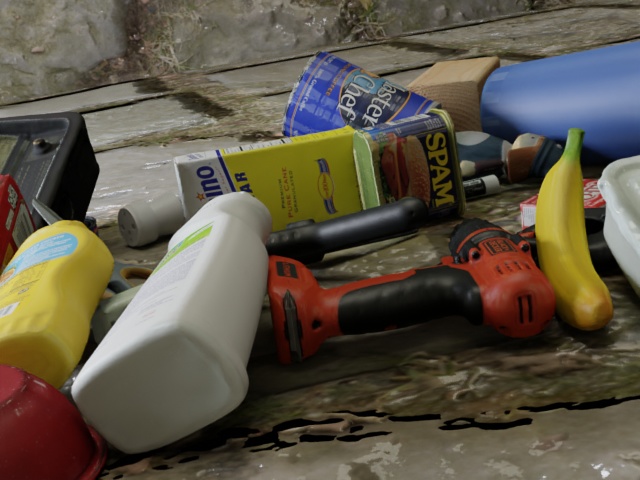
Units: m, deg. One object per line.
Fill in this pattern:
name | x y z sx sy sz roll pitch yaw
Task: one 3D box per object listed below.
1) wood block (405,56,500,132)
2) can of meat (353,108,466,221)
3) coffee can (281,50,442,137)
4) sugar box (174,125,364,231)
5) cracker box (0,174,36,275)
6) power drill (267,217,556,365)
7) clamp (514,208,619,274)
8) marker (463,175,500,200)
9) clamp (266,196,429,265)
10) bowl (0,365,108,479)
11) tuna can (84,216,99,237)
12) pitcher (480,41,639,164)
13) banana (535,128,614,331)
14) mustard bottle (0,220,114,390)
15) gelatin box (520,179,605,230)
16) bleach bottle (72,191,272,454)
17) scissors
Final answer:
wood block | 0.174 -0.169 1.345 0.090 0.091 0.205 -3 16 18
can of meat | 0.082 -0.063 0.991 0.083 0.102 0.057 -15 16 -14
coffee can | 0.044 -0.127 1.135 0.140 0.103 0.102 27 24 10
sugar box | -0.045 -0.048 1.018 0.176 0.093 0.048 -12 15 -9
cracker box | -0.344 0.032 0.824 0.214 0.072 0.164 -6 42 5
power drill | 0.056 0.029 0.748 0.187 0.057 0.184 -10 13 -1
clamp | 0.234 -0.009 0.816 0.171 0.039 0.120 -3 20 13
marker | 0.119 -0.043 1.049 0.121 0.020 0.020 -13 16 -17
clamp | -0.006 0.001 0.901 0.210 0.036 0.164 -14 -3 10
bowl | -0.203 0.112 0.596 0.162 0.055 0.162 -8 15 2
tuna can | -0.262 0.004 1.063 0.086 0.034 0.086 -8 15 2
pitcher | 0.301 -0.135 1.115 0.243 0.149 0.144 0 32 39
banana | 0.171 0.004 0.734 0.037 0.070 0.197 1 41 4
mustard bottle | -0.193 0.039 0.747 0.096 0.058 0.191 -28 25 17
gelatin box | 0.227 -0.029 0.918 0.073 0.030 0.089 6 21 43
bleach bottle | -0.072 0.028 0.692 0.103 0.068 0.250 -30 18 22
scissors | -0.195 0.025 0.853 0.202 0.016 0.096 26 43 27
